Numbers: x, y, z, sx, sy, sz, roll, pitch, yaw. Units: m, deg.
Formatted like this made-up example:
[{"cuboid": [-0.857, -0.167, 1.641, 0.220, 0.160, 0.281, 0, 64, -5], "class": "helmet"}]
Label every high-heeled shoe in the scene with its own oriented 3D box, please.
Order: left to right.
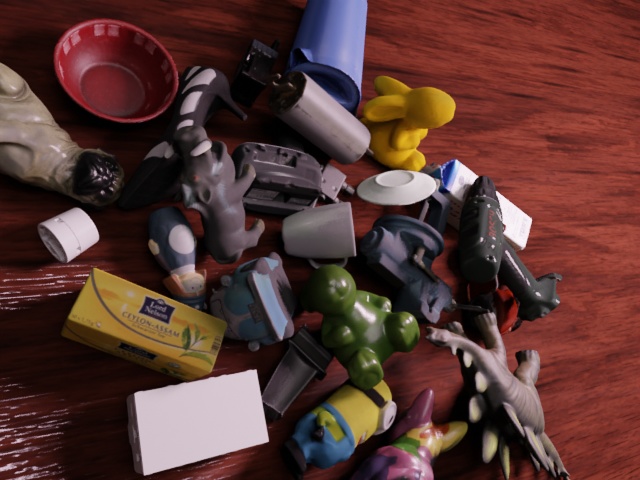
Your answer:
[{"cuboid": [-0.218, -0.158, 0.765, 0.145, 0.086, 0.249, 39, 67, 22], "class": "high-heeled shoe"}]

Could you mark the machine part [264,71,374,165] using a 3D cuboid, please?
[{"cuboid": [0.002, -0.189, 0.851, 0.243, 0.079, 0.079, 28, 58, -43], "class": "machine part"}]

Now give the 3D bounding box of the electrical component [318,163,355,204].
[{"cuboid": [0.013, -0.092, 0.890, 0.094, 0.021, 0.063, 36, 59, -13], "class": "electrical component"}]

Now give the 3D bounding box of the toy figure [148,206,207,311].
[{"cuboid": [-0.186, 0.034, 0.709, 0.064, 0.058, 0.154, -17, 82, -17], "class": "toy figure"}]

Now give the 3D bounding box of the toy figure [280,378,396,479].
[{"cuboid": [0.027, 0.249, 0.735, 0.180, 0.082, 0.089, -21, 82, -31], "class": "toy figure"}]

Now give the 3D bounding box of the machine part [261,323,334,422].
[{"cuboid": [-0.037, 0.188, 0.746, 0.084, 0.039, 0.139, 51, 54, -10], "class": "machine part"}]

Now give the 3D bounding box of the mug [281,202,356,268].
[{"cuboid": [-0.002, -0.002, 0.812, 0.107, 0.109, 0.081, -4, 39, 2], "class": "mug"}]

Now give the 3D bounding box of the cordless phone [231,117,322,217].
[{"cuboid": [-0.074, -0.131, 0.834, 0.146, 0.088, 0.184, 7, 58, -28], "class": "cordless phone"}]

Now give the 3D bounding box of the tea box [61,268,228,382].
[{"cuboid": [-0.210, 0.107, 0.643, 0.169, 0.098, 0.068, 26, 60, -17], "class": "tea box"}]

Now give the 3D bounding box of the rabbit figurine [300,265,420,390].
[{"cuboid": [0.039, 0.091, 0.747, 0.121, 0.159, 0.170, -38, 123, -6], "class": "rabbit figurine"}]

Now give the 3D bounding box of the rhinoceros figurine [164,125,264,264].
[{"cuboid": [-0.143, -0.061, 0.712, 0.112, 0.073, 0.190, -41, 128, -43], "class": "rhinoceros figurine"}]

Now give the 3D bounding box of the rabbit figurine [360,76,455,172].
[{"cuboid": [0.150, -0.212, 0.924, 0.162, 0.173, 0.122, 34, 62, -20], "class": "rabbit figurine"}]

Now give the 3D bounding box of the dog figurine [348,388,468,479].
[{"cuboid": [0.120, 0.309, 0.712, 0.108, 0.191, 0.219, 42, 72, -2], "class": "dog figurine"}]

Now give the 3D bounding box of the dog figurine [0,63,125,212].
[{"cuboid": [-0.343, -0.131, 0.670, 0.190, 0.121, 0.172, 12, 68, -41], "class": "dog figurine"}]

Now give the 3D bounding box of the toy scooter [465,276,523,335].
[{"cuboid": [0.324, 0.092, 0.968, 0.135, 0.075, 0.184, 13, 61, -27], "class": "toy scooter"}]

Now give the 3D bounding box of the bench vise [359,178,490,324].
[{"cuboid": [0.172, 0.011, 0.887, 0.223, 0.129, 0.240, 33, 63, -19], "class": "bench vise"}]

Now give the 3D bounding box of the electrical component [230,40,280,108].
[{"cuboid": [-0.102, -0.282, 0.865, 0.048, 0.075, 0.119, 24, 65, -21], "class": "electrical component"}]

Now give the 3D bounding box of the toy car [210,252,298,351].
[{"cuboid": [-0.093, 0.079, 0.710, 0.103, 0.162, 0.109, -20, 100, 5], "class": "toy car"}]

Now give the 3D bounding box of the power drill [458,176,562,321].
[{"cuboid": [0.310, 0.016, 0.885, 0.207, 0.086, 0.232, 51, 39, -15], "class": "power drill"}]

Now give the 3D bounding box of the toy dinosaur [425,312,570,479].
[{"cuboid": [0.297, 0.263, 0.840, 0.470, 0.105, 0.199, 39, 40, -33], "class": "toy dinosaur"}]
